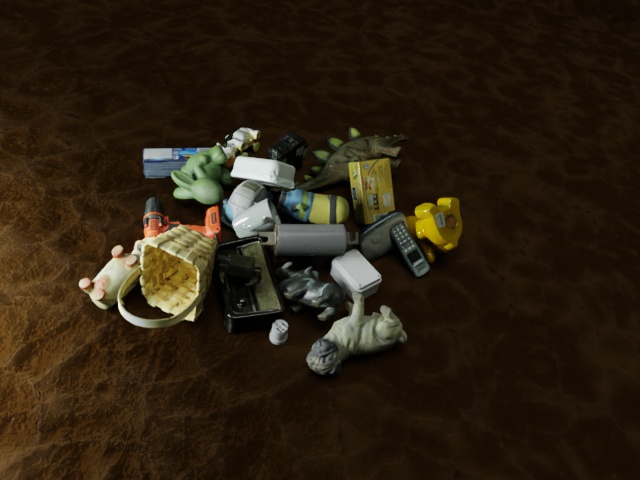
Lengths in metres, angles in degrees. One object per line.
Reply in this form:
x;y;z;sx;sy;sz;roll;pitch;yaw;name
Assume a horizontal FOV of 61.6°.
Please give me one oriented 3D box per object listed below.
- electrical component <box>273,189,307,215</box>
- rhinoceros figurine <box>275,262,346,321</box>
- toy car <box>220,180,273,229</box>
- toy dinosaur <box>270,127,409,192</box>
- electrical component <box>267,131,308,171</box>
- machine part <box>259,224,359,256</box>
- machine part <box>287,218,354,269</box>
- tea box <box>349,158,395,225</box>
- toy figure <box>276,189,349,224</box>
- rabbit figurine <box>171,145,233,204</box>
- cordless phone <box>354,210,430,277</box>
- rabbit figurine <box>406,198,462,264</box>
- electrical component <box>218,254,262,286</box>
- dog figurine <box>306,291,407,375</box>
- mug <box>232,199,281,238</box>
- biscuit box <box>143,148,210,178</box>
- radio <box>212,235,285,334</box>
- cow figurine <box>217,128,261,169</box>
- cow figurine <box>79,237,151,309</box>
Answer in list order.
-0.085;-0.105;1.446;0.075;0.047;0.119;-23;18;-26;electrical component
-0.031;0.109;1.231;0.191;0.073;0.112;18;56;36;rhinoceros figurine
-0.185;-0.101;1.406;0.109;0.102;0.162;26;50;11;toy car
0.080;-0.223;1.575;0.471;0.104;0.199;-31;52;-27;toy dinosaur
-0.093;-0.243;1.546;0.058;0.114;0.134;37;51;16;electrical component
-0.024;0.001;1.284;0.243;0.079;0.079;1;48;-14;machine part
-0.003;-0.004;1.384;0.179;0.056;0.179;6;47;-7;machine part
0.141;-0.132;1.453;0.098;0.169;0.068;-9;8;-20;tea box
-0.016;-0.081;1.348;0.180;0.089;0.082;17;51;-7;toy figure
-0.308;-0.160;1.411;0.159;0.121;0.170;-6;40;-13;rabbit figurine
0.185;0.031;1.377;0.146;0.089;0.184;-32;87;-14;cordless phone
0.289;-0.028;1.411;0.122;0.173;0.162;-31;104;-32;rabbit figurine
-0.179;0.067;1.194;0.102;0.045;0.078;7;19;-8;electrical component
0.082;0.233;1.166;0.172;0.121;0.190;24;62;15;dog figurine
-0.159;-0.041;1.314;0.107;0.080;0.110;-23;19;10;mug
-0.387;-0.217;1.500;0.203;0.062;0.059;-3;48;-14;biscuit box
-0.173;0.100;1.240;0.131;0.073;0.230;-8;49;-19;radio
-0.254;-0.275;1.575;0.098;0.068;0.167;24;44;18;cow figurine
-0.426;0.073;1.200;0.086;0.127;0.195;29;63;16;cow figurine
